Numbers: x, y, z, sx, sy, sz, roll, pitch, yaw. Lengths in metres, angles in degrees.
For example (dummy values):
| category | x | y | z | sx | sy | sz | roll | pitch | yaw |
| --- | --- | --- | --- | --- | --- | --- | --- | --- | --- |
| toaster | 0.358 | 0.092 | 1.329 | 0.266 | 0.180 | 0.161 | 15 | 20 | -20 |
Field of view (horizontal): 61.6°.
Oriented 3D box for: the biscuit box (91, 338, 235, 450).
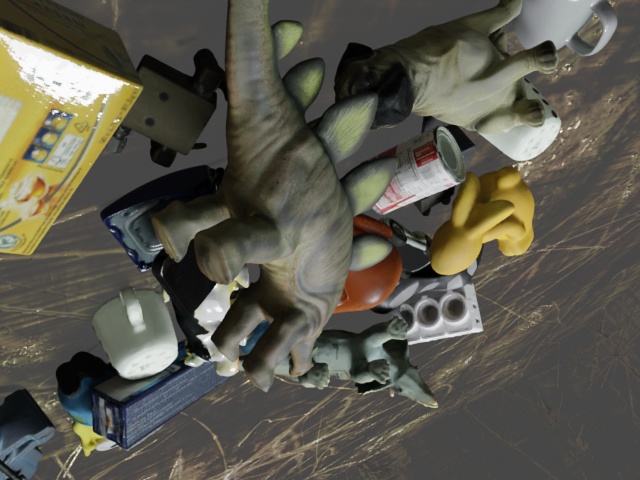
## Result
| category | x | y | z | sx | sy | sz | roll | pitch | yaw |
| --- | --- | --- | --- | --- | --- | --- | --- | --- | --- |
| biscuit box | -0.187 | 0.178 | 0.680 | 0.202 | 0.059 | 0.062 | -22 | 121 | -58 |

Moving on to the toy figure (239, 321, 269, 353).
| category | x | y | z | sx | sy | sz | roll | pitch | yaw |
| --- | --- | --- | --- | --- | --- | --- | --- | --- | --- |
| toy figure | -0.052 | 0.110 | 0.783 | 0.154 | 0.064 | 0.057 | -29 | 153 | -9 |

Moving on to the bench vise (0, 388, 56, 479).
| category | x | y | z | sx | sy | sz | roll | pitch | yaw |
| --- | --- | --- | --- | --- | --- | --- | --- | --- | --- |
| bench vise | -0.425 | 0.289 | 0.620 | 0.240 | 0.129 | 0.223 | -38 | 177 | -30 |

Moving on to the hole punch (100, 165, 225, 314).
| category | x | y | z | sx | sy | sz | roll | pitch | yaw |
| --- | --- | --- | --- | --- | --- | --- | --- | --- | --- |
| hole punch | -0.133 | -0.009 | 0.520 | 0.116 | 0.092 | 0.142 | -50 | 155 | -23 |

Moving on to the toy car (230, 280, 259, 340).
| category | x | y | z | sx | sy | sz | roll | pitch | yaw |
| --- | --- | --- | --- | --- | --- | --- | --- | --- | --- |
| toy car | -0.056 | 0.066 | 0.725 | 0.202 | 0.053 | 0.089 | -26 | 130 | -14 |

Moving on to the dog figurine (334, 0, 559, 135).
| category | x | y | z | sx | sy | sz | roll | pitch | yaw |
| --- | --- | --- | --- | --- | --- | --- | --- | --- | --- |
| dog figurine | 0.112 | -0.145 | 0.537 | 0.191 | 0.121 | 0.172 | -19 | 148 | 5 |

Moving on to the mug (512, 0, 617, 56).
| category | x | y | z | sx | sy | sz | roll | pitch | yaw |
| --- | --- | --- | --- | --- | --- | --- | --- | --- | --- |
| mug | 0.236 | -0.222 | 0.517 | 0.081 | 0.109 | 0.107 | -37 | 165 | -3 |

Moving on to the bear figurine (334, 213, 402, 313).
| category | x | y | z | sx | sy | sz | roll | pitch | yaw |
| --- | --- | --- | --- | --- | --- | --- | --- | --- | --- |
| bear figurine | 0.001 | -0.002 | 0.622 | 0.195 | 0.132 | 0.120 | 41 | 69 | -24 |

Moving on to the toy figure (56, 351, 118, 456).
| category | x | y | z | sx | sy | sz | roll | pitch | yaw |
| --- | --- | --- | --- | --- | --- | --- | --- | --- | --- |
| toy figure | -0.282 | 0.201 | 0.689 | 0.082 | 0.089 | 0.180 | -15 | 139 | -12 |

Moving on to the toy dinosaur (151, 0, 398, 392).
| category | x | y | z | sx | sy | sz | roll | pitch | yaw |
| --- | --- | --- | --- | --- | --- | --- | --- | --- | --- |
| toy dinosaur | -0.030 | -0.033 | 0.441 | 0.198 | 0.105 | 0.470 | -38 | 142 | -29 |

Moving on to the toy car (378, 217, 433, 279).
| category | x | y | z | sx | sy | sz | roll | pitch | yaw |
| --- | --- | --- | --- | --- | --- | --- | --- | --- | --- |
| toy car | 0.114 | 0.012 | 0.805 | 0.073 | 0.056 | 0.201 | -39 | 150 | 23 |

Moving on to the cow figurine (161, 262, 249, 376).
| category | x | y | z | sx | sy | sz | roll | pitch | yaw |
| --- | --- | --- | --- | --- | --- | --- | --- | --- | --- |
| cow figurine | -0.133 | 0.090 | 0.624 | 0.098 | 0.068 | 0.167 | -1 | 115 | -15 |

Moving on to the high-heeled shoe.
| category | x | y | z | sx | sy | sz | roll | pitch | yaw |
| --- | --- | --- | --- | --- | --- | --- | --- | --- | --- |
| high-heeled shoe | 0.178 | 0.042 | 0.930 | 0.249 | 0.086 | 0.145 | -46 | 121 | -13 |

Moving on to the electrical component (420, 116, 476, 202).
| category | x | y | z | sx | sy | sz | roll | pitch | yaw |
| --- | --- | --- | --- | --- | --- | --- | --- | --- | --- |
| electrical component | 0.148 | -0.108 | 0.660 | 0.075 | 0.048 | 0.119 | -25 | 152 | -14 |

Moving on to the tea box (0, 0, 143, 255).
| category | x | y | z | sx | sy | sz | roll | pitch | yaw |
| --- | --- | --- | --- | --- | --- | --- | --- | --- | --- |
| tea box | -0.206 | -0.071 | 0.350 | 0.169 | 0.068 | 0.098 | -43 | 149 | 22 |

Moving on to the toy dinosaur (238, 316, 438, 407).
| category | x | y | z | sx | sy | sz | roll | pitch | yaw |
| --- | --- | --- | --- | --- | --- | --- | --- | --- | --- |
| toy dinosaur | 0.012 | 0.200 | 0.912 | 0.405 | 0.131 | 0.192 | 8 | 156 | -11 |

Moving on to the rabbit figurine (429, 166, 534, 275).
| category | x | y | z | sx | sy | sz | roll | pitch | yaw |
| --- | --- | --- | --- | --- | --- | --- | --- | --- | --- |
| rabbit figurine | 0.230 | -0.018 | 0.772 | 0.173 | 0.122 | 0.162 | -38 | 156 | -18 |

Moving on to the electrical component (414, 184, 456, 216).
| category | x | y | z | sx | sy | sz | roll | pitch | yaw |
| --- | --- | --- | --- | --- | --- | --- | --- | --- | --- |
| electrical component | 0.164 | -0.069 | 0.760 | 0.063 | 0.021 | 0.094 | -30 | 150 | -5 |

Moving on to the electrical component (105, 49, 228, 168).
| category | x | y | z | sx | sy | sz | roll | pitch | yaw |
| --- | --- | --- | --- | --- | --- | --- | --- | --- | --- |
| electrical component | -0.115 | -0.103 | 0.421 | 0.078 | 0.045 | 0.102 | 21 | 124 | -21 |
